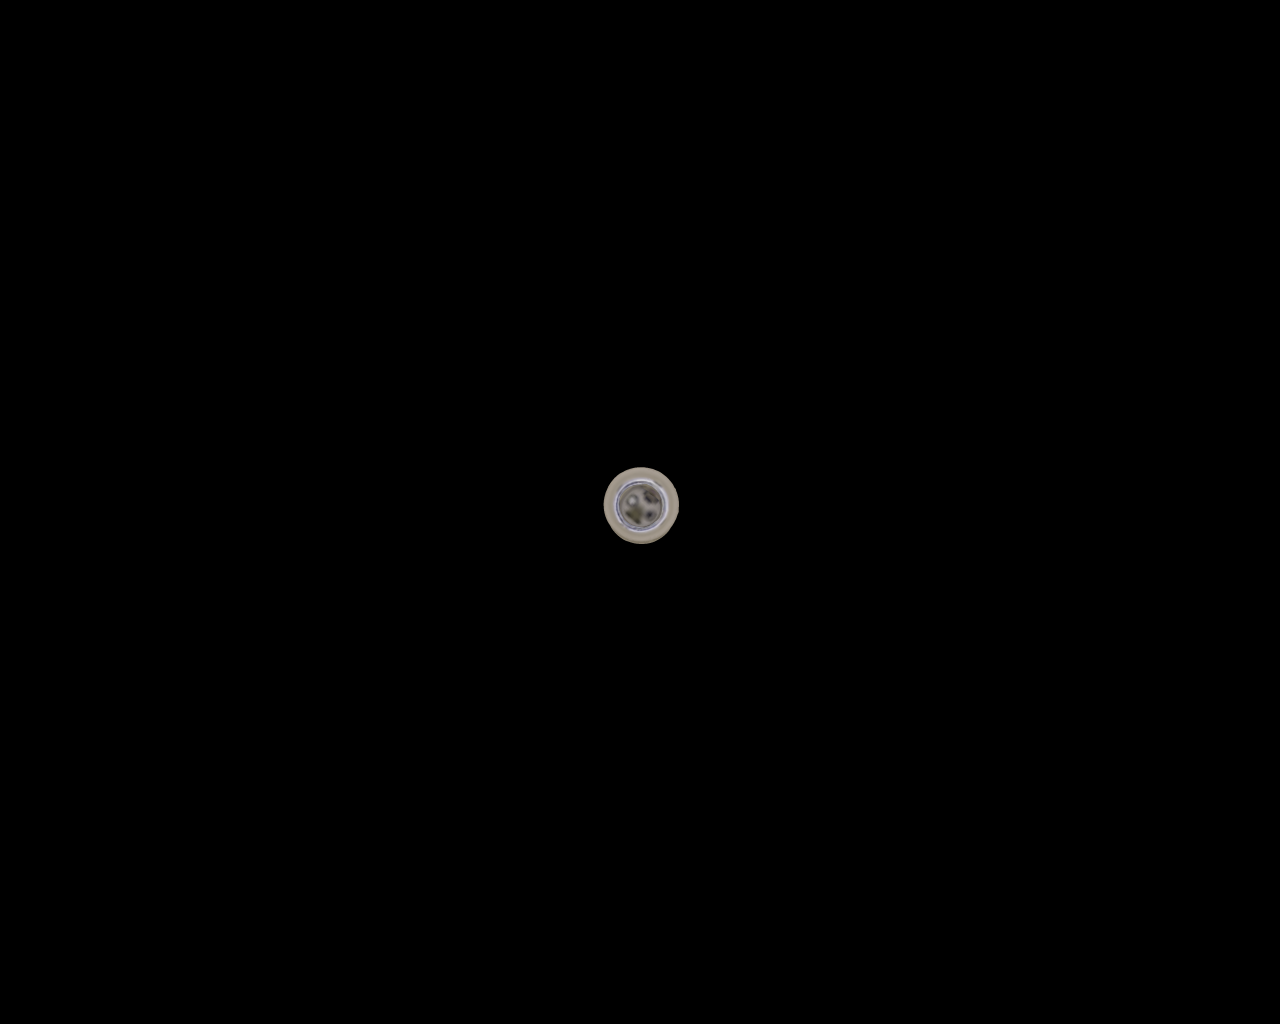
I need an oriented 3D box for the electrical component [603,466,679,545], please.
[{"bbox_3d":[0.001,-0.003,0.650,0.045,0.045,0.055,0,-4,0],"label":"electrical component"}]
